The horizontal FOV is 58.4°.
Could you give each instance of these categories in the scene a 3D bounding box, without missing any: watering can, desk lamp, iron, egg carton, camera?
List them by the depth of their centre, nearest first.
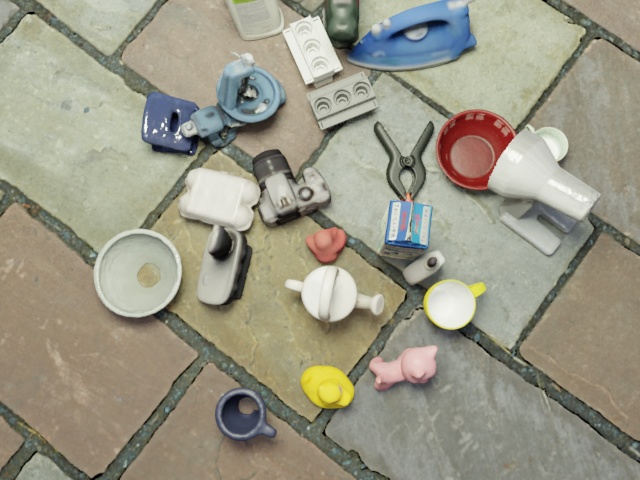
[{"bbox_3d":[0.025,0.096,1.021,0.173,0.194,0.101,-9,82,1],"label":"watering can"},{"bbox_3d":[0.393,-0.084,1.025,0.203,0.213,0.118,38,85,6],"label":"desk lamp"},{"bbox_3d":[-0.065,-0.111,1.098,0.143,0.101,0.137,-23,82,-1],"label":"camera"},{"bbox_3d":[0.177,-0.409,1.111,0.258,0.141,0.118,-15,82,0],"label":"iron"},{"bbox_3d":[-0.195,-0.080,1.114,0.150,0.069,0.107,13,83,3],"label":"egg carton"}]

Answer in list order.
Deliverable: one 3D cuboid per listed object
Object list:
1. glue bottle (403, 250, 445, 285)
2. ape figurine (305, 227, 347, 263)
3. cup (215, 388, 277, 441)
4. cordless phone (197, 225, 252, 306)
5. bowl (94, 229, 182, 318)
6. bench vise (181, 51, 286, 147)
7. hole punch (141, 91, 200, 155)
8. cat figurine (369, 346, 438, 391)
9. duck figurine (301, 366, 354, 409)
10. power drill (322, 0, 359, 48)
[{"bbox_3d":[0.193,0.045,1.033,0.078,0.173,0.037,-34,82,-3],"label":"glue bottle"},{"bbox_3d":[0.010,0.004,1.085,0.077,0.092,0.076,10,83,3],"label":"ape figurine"},{"bbox_3d":[-0.126,0.318,1.045,0.117,0.095,0.092,29,84,5],"label":"cup"},{"bbox_3d":[-0.188,0.044,1.038,0.094,0.185,0.148,8,82,3],"label":"cordless phone"},{"bbox_3d":[-0.337,0.065,1.095,0.167,0.075,0.167,0,82,2],"label":"bowl"},{"bbox_3d":[-0.159,-0.252,1.060,0.121,0.220,0.207,41,85,7],"label":"bench vise"},{"bbox_3d":[-0.289,-0.230,1.126,0.101,0.091,0.109,6,82,3],"label":"hole punch"},{"bbox_3d":[0.156,0.234,1.037,0.128,0.118,0.067,-19,82,-1],"label":"cat figurine"},{"bbox_3d":[0.013,0.274,1.051,0.104,0.086,0.077,25,84,5],"label":"duck figurine"},{"bbox_3d":[0.039,-0.473,1.090,0.075,0.208,0.230,-3,82,2],"label":"power drill"}]
